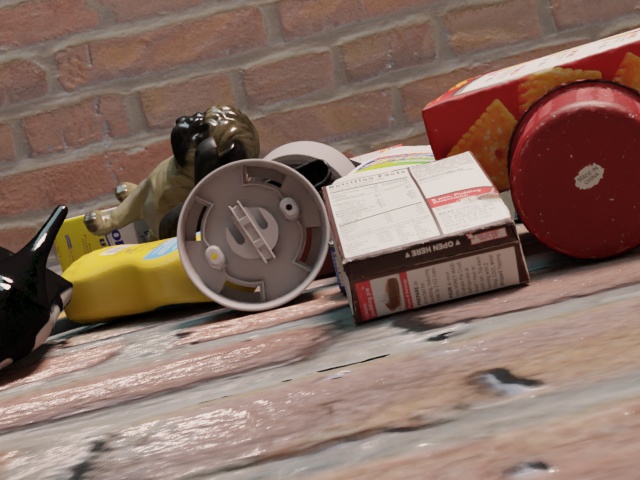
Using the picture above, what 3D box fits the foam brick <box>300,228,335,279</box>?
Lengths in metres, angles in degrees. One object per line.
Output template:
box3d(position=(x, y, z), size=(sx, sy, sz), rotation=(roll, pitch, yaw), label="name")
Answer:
box3d(position=(-0.005, 0.001, 0.825), size=(0.053, 0.051, 0.078), rotation=(-12, 4, 16), label="foam brick")

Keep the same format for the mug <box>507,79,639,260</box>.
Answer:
box3d(position=(0.154, -0.032, 0.563), size=(0.117, 0.093, 0.081), rotation=(24, 16, 8), label="mug")

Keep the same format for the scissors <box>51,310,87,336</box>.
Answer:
box3d(position=(-0.189, 0.058, 0.908), size=(0.096, 0.016, 0.201), rotation=(-11, 4, 35), label="scissors")

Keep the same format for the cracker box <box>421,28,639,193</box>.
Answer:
box3d(position=(0.184, -0.091, 0.674), size=(0.214, 0.072, 0.164), rotation=(-15, 8, 17), label="cracker box")

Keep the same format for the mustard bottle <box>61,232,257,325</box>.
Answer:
box3d(position=(-0.101, 0.022, 0.799), size=(0.192, 0.058, 0.096), rotation=(-11, 6, 36), label="mustard bottle")

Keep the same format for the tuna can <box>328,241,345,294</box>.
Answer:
box3d(position=(0.050, 0.007, 0.658), size=(0.086, 0.034, 0.086), rotation=(-14, 4, 1), label="tuna can")

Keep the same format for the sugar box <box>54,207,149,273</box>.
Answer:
box3d(position=(-0.228, 0.012, 1.166), size=(0.048, 0.093, 0.177), rotation=(-18, 5, -39), label="sugar box")

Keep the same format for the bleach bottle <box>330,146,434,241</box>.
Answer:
box3d(position=(0.061, -0.038, 0.839), size=(0.102, 0.068, 0.250), rotation=(-7, 11, 5), label="bleach bottle")

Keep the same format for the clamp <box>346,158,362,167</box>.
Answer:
box3d(position=(0.051, -0.060, 1.082), size=(0.210, 0.036, 0.164), rotation=(10, -4, -3), label="clamp")

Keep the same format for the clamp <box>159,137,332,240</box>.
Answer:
box3d(position=(-0.085, -0.026, 0.861), size=(0.120, 0.039, 0.172), rotation=(21, -47, -39), label="clamp")

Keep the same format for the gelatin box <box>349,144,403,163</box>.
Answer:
box3d(position=(0.067, -0.056, 1.184), size=(0.073, 0.089, 0.030), rotation=(-15, 39, 8), label="gelatin box")

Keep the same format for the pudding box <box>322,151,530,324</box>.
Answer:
box3d(position=(0.051, -0.005, 0.562), size=(0.090, 0.039, 0.113), rotation=(-14, 21, 1), label="pudding box")
